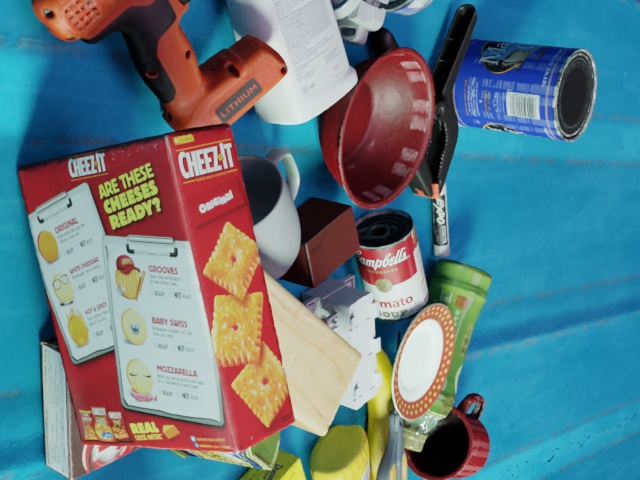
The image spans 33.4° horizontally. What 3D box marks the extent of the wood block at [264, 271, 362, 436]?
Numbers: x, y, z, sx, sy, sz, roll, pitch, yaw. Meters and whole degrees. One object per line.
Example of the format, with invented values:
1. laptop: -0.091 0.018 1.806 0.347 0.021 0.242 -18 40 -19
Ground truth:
1. wood block: -0.059 0.091 0.953 0.206 0.091 0.090 45 66 -50

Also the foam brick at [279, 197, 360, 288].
1. foam brick: -0.007 0.001 1.027 0.078 0.051 0.053 -38 129 -40

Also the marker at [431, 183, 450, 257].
1. marker: 0.138 -0.038 1.233 0.020 0.020 0.121 -31 125 -44

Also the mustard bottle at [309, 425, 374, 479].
1. mustard bottle: 0.035 0.303 1.153 0.096 0.058 0.191 -59 141 -63

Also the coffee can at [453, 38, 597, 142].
1. coffee can: 0.225 -0.170 1.202 0.102 0.141 0.103 -21 117 -48

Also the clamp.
1. clamp: 0.122 -0.150 1.156 0.164 0.036 0.210 -30 123 -37

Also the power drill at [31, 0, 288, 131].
1. power drill: -0.098 -0.176 0.802 0.184 0.057 0.187 -40 136 -3

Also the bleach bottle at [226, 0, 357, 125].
1. bleach bottle: -0.040 -0.229 0.900 0.102 0.068 0.251 -43 130 -39

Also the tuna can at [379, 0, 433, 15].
1. tuna can: 0.075 -0.260 1.020 0.033 0.086 0.086 -9 108 -49

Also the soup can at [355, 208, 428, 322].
1. soup can: 0.074 0.027 1.128 0.068 0.069 0.102 -45 134 -35

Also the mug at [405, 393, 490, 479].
1. mug: 0.162 0.236 1.291 0.117 0.093 0.081 -60 149 3

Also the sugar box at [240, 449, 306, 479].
1. sugar box: -0.043 0.306 1.083 0.093 0.048 0.176 -44 132 -36

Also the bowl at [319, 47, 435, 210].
1. bowl: 0.048 -0.114 1.049 0.161 0.055 0.162 -31 130 -44

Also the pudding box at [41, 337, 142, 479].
1. pudding box: -0.175 0.123 0.852 0.089 0.039 0.113 -20 117 -48

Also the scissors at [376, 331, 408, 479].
1. scissors: 0.077 0.208 1.152 0.096 0.016 0.202 -35 125 -65

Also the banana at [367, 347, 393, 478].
1. banana: 0.062 0.191 1.192 0.069 0.037 0.198 -20 117 -49

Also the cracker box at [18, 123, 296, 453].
1. cracker box: -0.116 0.037 0.753 0.071 0.164 0.214 -19 99 -50

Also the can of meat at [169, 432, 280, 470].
1. can of meat: -0.084 0.161 0.920 0.102 0.084 0.057 63 36 -67
